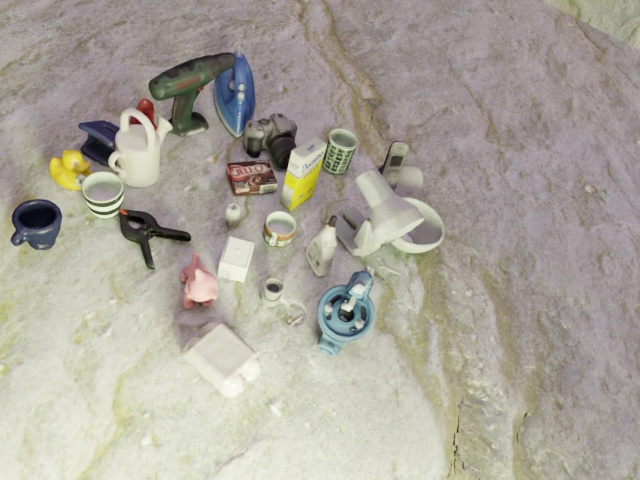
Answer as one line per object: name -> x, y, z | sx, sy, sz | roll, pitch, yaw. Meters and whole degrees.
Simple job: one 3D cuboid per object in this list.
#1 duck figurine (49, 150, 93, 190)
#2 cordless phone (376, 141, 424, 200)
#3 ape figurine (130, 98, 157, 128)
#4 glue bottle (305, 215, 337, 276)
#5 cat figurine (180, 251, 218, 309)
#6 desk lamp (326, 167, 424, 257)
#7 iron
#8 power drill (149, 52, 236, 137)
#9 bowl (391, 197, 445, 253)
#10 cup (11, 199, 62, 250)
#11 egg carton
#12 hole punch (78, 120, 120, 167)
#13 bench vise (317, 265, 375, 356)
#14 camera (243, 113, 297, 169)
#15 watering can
duck figurine -> -0.567, -0.171, 1.308 | 0.104, 0.086, 0.077 | 22, 49, 1
cordless phone -> 0.218, -0.181, 1.501 | 0.148, 0.185, 0.094 | -5, 53, -21
ape figurine -> -0.445, -0.320, 1.465 | 0.076, 0.092, 0.078 | 14, 49, -6
glue bottle -> 0.012, 0.005, 1.291 | 0.037, 0.173, 0.078 | -13, 57, -26
cat figurine -> -0.248, 0.083, 1.180 | 0.067, 0.117, 0.127 | -4, 53, -20
desk lamp -> 0.127, -0.053, 1.349 | 0.118, 0.213, 0.203 | -25, 63, -32
iron -> -0.226, -0.418, 1.583 | 0.119, 0.141, 0.258 | 1, 51, -16
power drill -> -0.327, -0.374, 1.470 | 0.230, 0.208, 0.075 | -26, 63, -33
bowl -> 0.225, -0.025, 1.449 | 0.167, 0.074, 0.167 | 9, 50, -11
cup -> -0.579, -0.013, 1.168 | 0.091, 0.095, 0.118 | 23, 49, 2
egg carton -> -0.189, 0.231, 1.110 | 0.150, 0.069, 0.107 | 38, 51, 14
hole punch -> -0.516, -0.250, 1.386 | 0.108, 0.091, 0.101 | 30, 49, 8
bench vise -> 0.062, 0.111, 1.189 | 0.121, 0.219, 0.207 | 14, 49, -6
camera -> -0.117, -0.261, 1.517 | 0.143, 0.101, 0.136 | -9, 55, -24
watering can -> -0.419, -0.228, 1.330 | 0.101, 0.194, 0.173 | 18, 49, -2
